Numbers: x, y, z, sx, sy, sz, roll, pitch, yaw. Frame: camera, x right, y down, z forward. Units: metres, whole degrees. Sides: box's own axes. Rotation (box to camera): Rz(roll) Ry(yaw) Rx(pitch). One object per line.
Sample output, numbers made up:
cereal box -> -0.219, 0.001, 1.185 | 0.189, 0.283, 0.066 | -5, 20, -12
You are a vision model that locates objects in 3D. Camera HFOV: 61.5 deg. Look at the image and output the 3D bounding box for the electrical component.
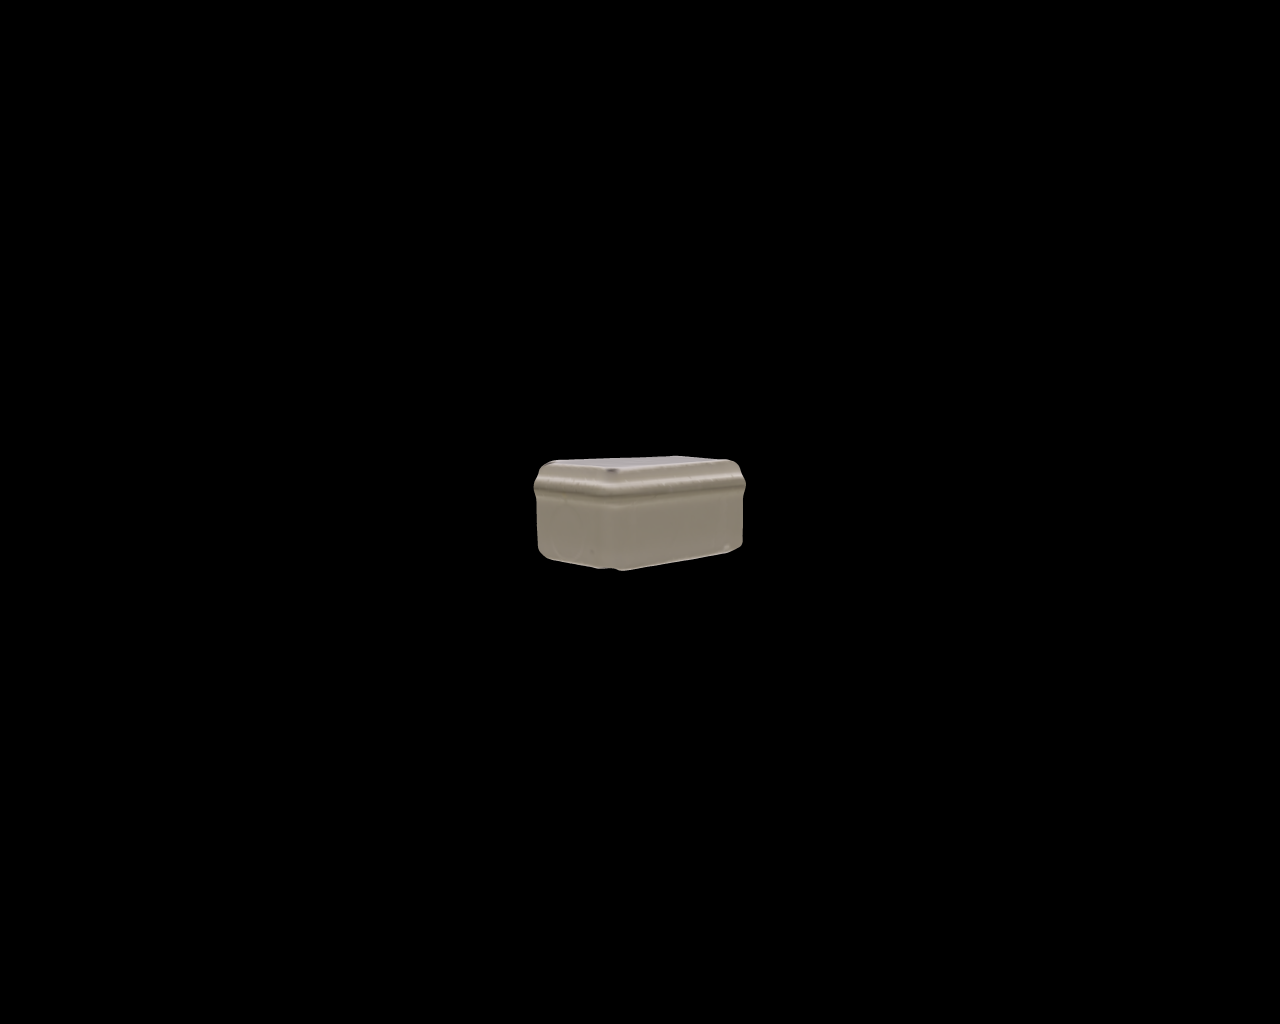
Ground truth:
electrical component -> 0.001, -0.003, 0.650 | 0.113, 0.057, 0.078 | -5, 8, -40
